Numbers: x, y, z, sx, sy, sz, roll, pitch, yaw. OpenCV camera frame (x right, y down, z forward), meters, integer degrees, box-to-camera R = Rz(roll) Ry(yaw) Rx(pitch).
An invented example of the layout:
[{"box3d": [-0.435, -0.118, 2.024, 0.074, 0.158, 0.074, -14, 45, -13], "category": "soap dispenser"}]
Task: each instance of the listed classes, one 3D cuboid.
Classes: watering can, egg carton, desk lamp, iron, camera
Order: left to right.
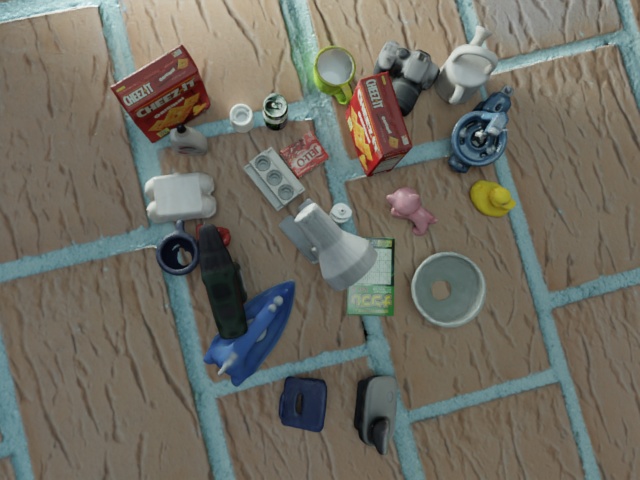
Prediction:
[{"box3d": [-0.304, -0.094, 1.253, 0.150, 0.069, 0.107, -8, 85, -5], "category": "egg carton"}, {"box3d": [-0.133, 0.184, 1.205, 0.118, 0.141, 0.258, 38, 83, 0], "category": "iron"}, {"box3d": [0.011, 0.004, 1.198, 0.118, 0.213, 0.203, -43, 89, -7], "category": "desk lamp"}, {"box3d": [0.186, -0.364, 1.304, 0.143, 0.100, 0.137, 25, 83, -2], "category": "camera"}, {"box3d": [0.329, -0.389, 1.272, 0.101, 0.194, 0.173, 1, 85, -4], "category": "watering can"}]

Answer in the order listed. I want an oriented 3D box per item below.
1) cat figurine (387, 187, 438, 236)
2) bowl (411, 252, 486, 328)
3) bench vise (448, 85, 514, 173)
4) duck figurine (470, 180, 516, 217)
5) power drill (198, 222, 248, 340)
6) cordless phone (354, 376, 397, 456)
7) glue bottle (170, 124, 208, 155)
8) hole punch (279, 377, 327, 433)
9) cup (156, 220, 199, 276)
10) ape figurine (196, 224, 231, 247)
[{"box3d": [0.206, -0.071, 1.270, 0.128, 0.117, 0.067, 36, 83, -1], "category": "cat figurine"}, {"box3d": [0.279, 0.111, 1.281, 0.167, 0.074, 0.167, 0, 85, -5], "category": "bowl"}, {"box3d": [0.361, -0.260, 1.249, 0.121, 0.219, 0.207, 14, 84, -3], "category": "bench vise"}, {"box3d": [0.398, -0.099, 1.305, 0.104, 0.086, 0.077, 35, 83, -1], "category": "duck figurine"}, {"box3d": [-0.199, 0.086, 1.175, 0.075, 0.208, 0.230, -15, 86, -6], "category": "power drill"}, {"box3d": [0.129, 0.363, 1.189, 0.094, 0.185, 0.148, 2, 84, -4], "category": "cordless phone"}, {"box3d": [-0.285, -0.217, 1.214, 0.078, 0.173, 0.037, -4, 85, -5], "category": "glue bottle"}, {"box3d": [-0.036, 0.351, 1.223, 0.101, 0.091, 0.109, 6, 84, -4], "category": "hole punch"}, {"box3d": [-0.297, 0.019, 1.230, 0.091, 0.095, 0.118, 1, 85, -5], "category": "cup"}, {"box3d": [-0.237, -0.008, 1.239, 0.078, 0.092, 0.076, 42, 83, 0], "category": "ape figurine"}]
